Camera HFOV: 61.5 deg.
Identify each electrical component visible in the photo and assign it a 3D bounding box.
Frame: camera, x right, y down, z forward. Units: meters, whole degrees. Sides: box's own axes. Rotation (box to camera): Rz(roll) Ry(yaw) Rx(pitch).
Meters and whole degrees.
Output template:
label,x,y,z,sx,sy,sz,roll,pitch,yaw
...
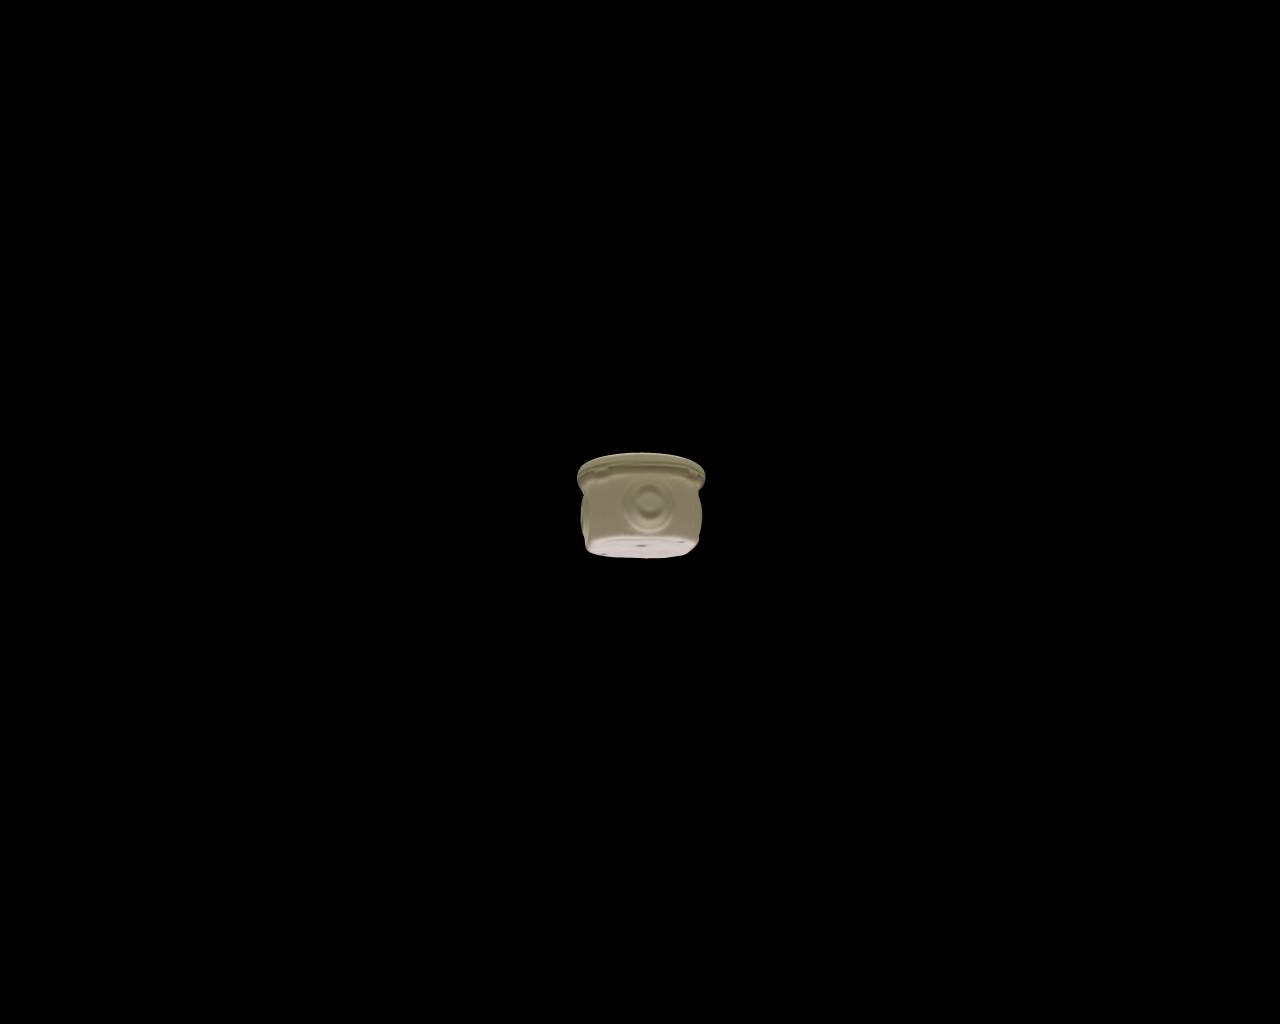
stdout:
label,x,y,z,sx,sy,sz,roll,pitch,yaw
electrical component,0.001,-0.003,0.650,0.080,0.051,0.080,0,-13,0
